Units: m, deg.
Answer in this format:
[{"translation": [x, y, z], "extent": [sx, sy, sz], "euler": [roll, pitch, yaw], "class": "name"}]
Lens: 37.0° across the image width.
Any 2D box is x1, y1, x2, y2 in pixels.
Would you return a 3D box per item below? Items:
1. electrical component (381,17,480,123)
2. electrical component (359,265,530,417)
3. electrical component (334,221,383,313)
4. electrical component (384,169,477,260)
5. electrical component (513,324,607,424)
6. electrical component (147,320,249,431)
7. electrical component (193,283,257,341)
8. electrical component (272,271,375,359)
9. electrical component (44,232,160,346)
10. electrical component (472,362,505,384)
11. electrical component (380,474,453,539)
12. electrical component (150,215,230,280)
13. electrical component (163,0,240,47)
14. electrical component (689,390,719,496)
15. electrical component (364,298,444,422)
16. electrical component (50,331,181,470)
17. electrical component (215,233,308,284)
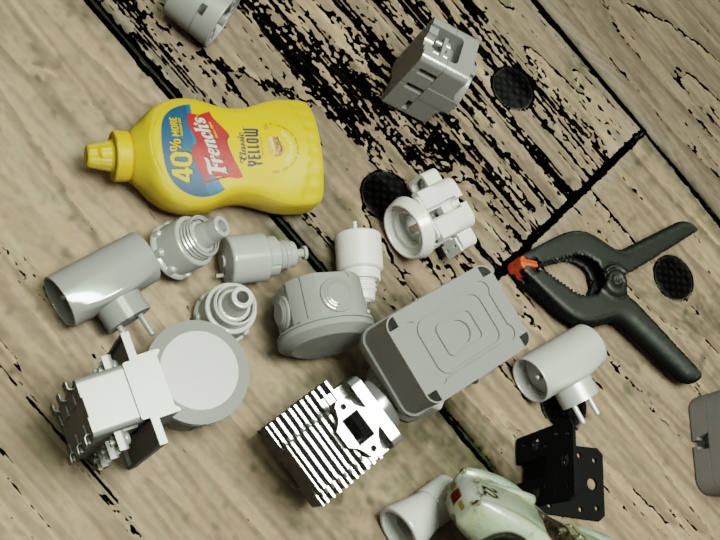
[{"translation": [0.067, -0.179, 0.983], "extent": [0.056, 0.089, 0.050], "euler": [25, 64, -15], "class": "electrical component"}, {"translation": [0.065, 0.056, 0.843], "extent": [0.113, 0.057, 0.078], "euler": [-28, 85, -30], "class": "electrical component"}, {"translation": [0.000, 0.000, 0.916], "extent": [0.040, 0.040, 0.078], "euler": [4, 71, -23], "class": "electrical component"}, {"translation": [0.059, -0.044, 0.950], "extent": [0.057, 0.058, 0.078], "euler": [-27, 84, -32], "class": "electrical component"}, {"translation": [0.188, 0.099, 0.965], "extent": [0.077, 0.043, 0.079], "euler": [-25, 84, -30], "class": "electrical component"}, {"translation": [-0.129, 0.082, 0.822], "extent": [0.080, 0.051, 0.080], "euler": [8, 69, -22], "class": "electrical component"}, {"translation": [-0.102, 0.030, 0.847], "extent": [0.048, 0.062, 0.048], "euler": [8, 69, -22], "class": "electrical component"}, {"translation": [-0.031, 0.037, 0.868], "extent": [0.080, 0.080, 0.051], "euler": [-4, 68, -26], "class": "electrical component"}, {"translation": [-0.187, 0.022, 0.822], "extent": [0.077, 0.043, 0.079], "euler": [-32, 87, -30], "class": "electrical component"}, {"translation": [0.107, 0.072, 0.940], "extent": [0.046, 0.040, 0.040], "euler": [-38, 90, -24], "class": "electrical component"}, {"translation": [0.054, 0.195, 0.871], "extent": [0.065, 0.044, 0.044], "euler": [-28, 85, -35], "class": "electrical component"}, {"translation": [-0.131, -0.023, 0.849], "extent": [0.048, 0.062, 0.048], "euler": [38, 39, -40], "class": "electrical component"}, {"translation": [-0.137, -0.229, 0.930], "extent": [0.047, 0.055, 0.055], "euler": [35, 61, -5], "class": "electrical component"}, {"translation": [0.352, 0.161, 1.008], "extent": [0.054, 0.059, 0.095], "euler": [9, 68, -22], "class": "electrical component"}, {"translation": [0.045, 0.084, 0.895], "extent": [0.061, 0.062, 0.096], "euler": [29, 62, -13], "class": "electrical component"}, {"translation": [-0.175, 0.099, 0.754], "extent": [0.063, 0.121, 0.078], "euler": [-17, 80, -26], "class": "electrical component"}, {"translation": [-0.080, -0.011, 0.884], "extent": [0.078, 0.040, 0.040], "euler": [-7, 75, -27], "class": "electrical component"}]
